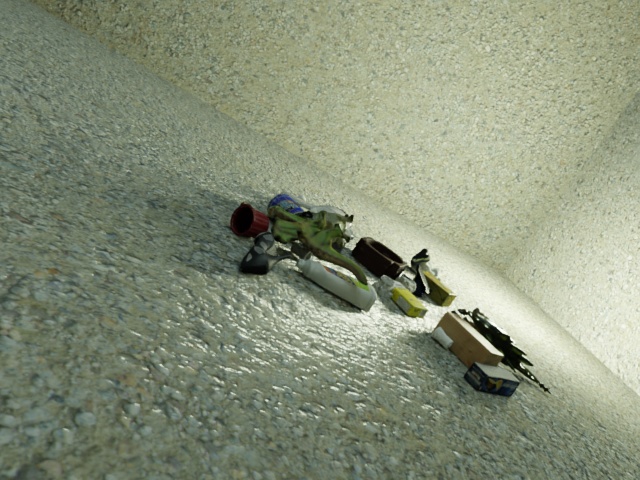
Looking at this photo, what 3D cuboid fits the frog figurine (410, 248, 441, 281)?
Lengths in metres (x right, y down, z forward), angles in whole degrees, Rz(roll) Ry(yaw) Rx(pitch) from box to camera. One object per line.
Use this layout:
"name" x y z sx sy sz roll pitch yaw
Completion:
"frog figurine" 0.499 0.140 2.434 0.157 0.123 0.139 66 -9 -20

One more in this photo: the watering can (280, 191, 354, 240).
"watering can" 0.007 -0.108 2.150 0.349 0.103 0.225 35 13 12

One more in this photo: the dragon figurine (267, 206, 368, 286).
"dragon figurine" -0.040 0.005 1.560 0.243 0.120 0.417 3 29 -35
